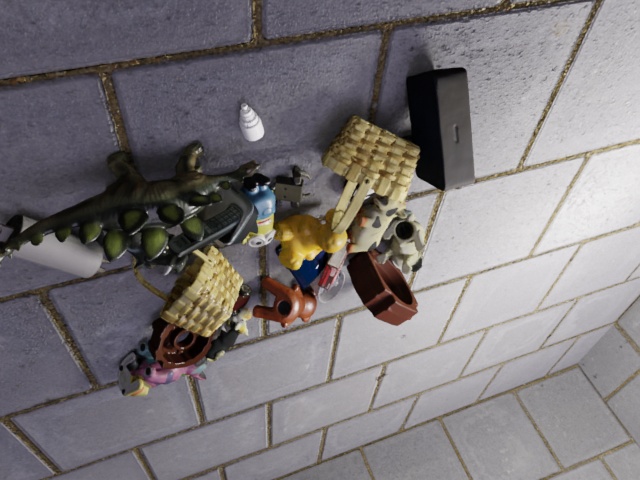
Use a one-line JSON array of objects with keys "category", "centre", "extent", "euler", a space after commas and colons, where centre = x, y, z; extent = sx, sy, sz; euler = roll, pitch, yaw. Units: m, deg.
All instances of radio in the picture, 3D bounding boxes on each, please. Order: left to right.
[{"category": "radio", "centre": [0.241, -0.224, 1.082], "extent": [0.073, 0.131, 0.229], "euler": [-14, 111, -13]}]

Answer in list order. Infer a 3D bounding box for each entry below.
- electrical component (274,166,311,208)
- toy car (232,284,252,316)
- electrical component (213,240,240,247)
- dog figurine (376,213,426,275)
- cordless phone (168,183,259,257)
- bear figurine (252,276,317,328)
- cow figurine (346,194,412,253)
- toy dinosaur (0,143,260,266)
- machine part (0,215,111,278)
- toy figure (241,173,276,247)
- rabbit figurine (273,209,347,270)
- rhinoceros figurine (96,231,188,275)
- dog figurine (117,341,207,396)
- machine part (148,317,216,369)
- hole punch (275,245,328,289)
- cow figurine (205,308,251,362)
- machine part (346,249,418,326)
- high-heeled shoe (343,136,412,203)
[{"category": "electrical component", "centre": [-0.061, -0.113, 1.180], "extent": [0.078, 0.045, 0.102], "euler": [6, 139, 5]}, {"category": "toy car", "centre": [-0.253, 0.166, 1.354], "extent": [0.202, 0.053, 0.089], "euler": [-17, 148, -54]}, {"category": "electrical component", "centre": [-0.217, -0.010, 1.226], "extent": [0.063, 0.021, 0.094], "euler": [-30, 145, 6]}, {"category": "dog figurine", "centre": [0.250, 0.007, 1.501], "extent": [0.172, 0.121, 0.190], "euler": [-61, 161, 15]}, {"category": "cordless phone", "centre": [-0.226, -0.034, 1.053], "extent": [0.184, 0.147, 0.088], "euler": [-29, 138, -27]}, {"category": "bear figurine", "centre": [-0.084, 0.168, 1.480], "extent": [0.196, 0.132, 0.120], "euler": [0, 109, -76]}, {"category": "cow figurine", "centre": [0.144, -0.051, 1.349], "extent": [0.127, 0.086, 0.194], "euler": [1, 134, -24]}, {"category": "toy dinosaur", "centre": [-0.325, -0.061, 0.946], "extent": [0.471, 0.199, 0.104], "euler": [-18, 140, -15]}, {"category": "machine part", "centre": [-0.510, 0.015, 1.029], "extent": [0.079, 0.079, 0.243], "euler": [-39, 141, 17]}, {"category": "toy figure", "centre": [-0.135, -0.064, 1.163], "extent": [0.082, 0.089, 0.180], "euler": [-4, 132, -6]}, {"category": "rabbit figurine", "centre": [-0.003, -0.004, 1.233], "extent": [0.162, 0.173, 0.121], "euler": [-23, 106, -42]}, {"category": "rhinoceros figurine", "centre": [-0.350, 0.004, 1.045], "extent": [0.190, 0.073, 0.112], "euler": [22, 109, -6]}, {"category": "dog figurine", "centre": [-0.423, 0.361, 1.497], "extent": [0.191, 0.108, 0.219], "euler": [-41, 146, 21]}, {"category": "machine part", "centre": [-0.357, 0.250, 1.392], "extent": [0.179, 0.056, 0.179], "euler": [-22, 128, -32]}, {"category": "hole punch", "centre": [-0.036, 0.049, 1.361], "extent": [0.116, 0.092, 0.142], "euler": [-31, 141, -1]}, {"category": "cow figurine", "centre": [-0.256, 0.258, 1.477], "extent": [0.167, 0.098, 0.068], "euler": [-36, 137, 13]}, {"category": "machine part", "centre": [0.172, 0.130, 1.492], "extent": [0.087, 0.201, 0.201], "euler": [-39, 143, 21]}, {"category": "high-heeled shoe", "centre": [0.175, -0.152, 1.235], "extent": [0.249, 0.086, 0.145], "euler": [-10, 136, -5]}]
